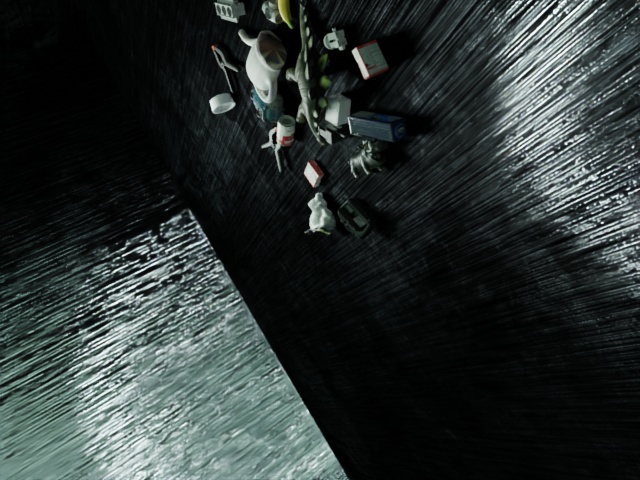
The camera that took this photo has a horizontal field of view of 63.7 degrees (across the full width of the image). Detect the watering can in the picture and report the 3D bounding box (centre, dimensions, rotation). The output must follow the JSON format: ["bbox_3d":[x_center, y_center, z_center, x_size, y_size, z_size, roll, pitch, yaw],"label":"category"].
[{"bbox_3d":[-0.218,-0.672,1.866,0.221,0.104,0.351,-40,66,58],"label":"watering can"}]

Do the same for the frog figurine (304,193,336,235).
[{"bbox_3d":[0.006,-0.103,2.047,0.136,0.122,0.161,149,129,-71],"label":"frog figurine"}]
